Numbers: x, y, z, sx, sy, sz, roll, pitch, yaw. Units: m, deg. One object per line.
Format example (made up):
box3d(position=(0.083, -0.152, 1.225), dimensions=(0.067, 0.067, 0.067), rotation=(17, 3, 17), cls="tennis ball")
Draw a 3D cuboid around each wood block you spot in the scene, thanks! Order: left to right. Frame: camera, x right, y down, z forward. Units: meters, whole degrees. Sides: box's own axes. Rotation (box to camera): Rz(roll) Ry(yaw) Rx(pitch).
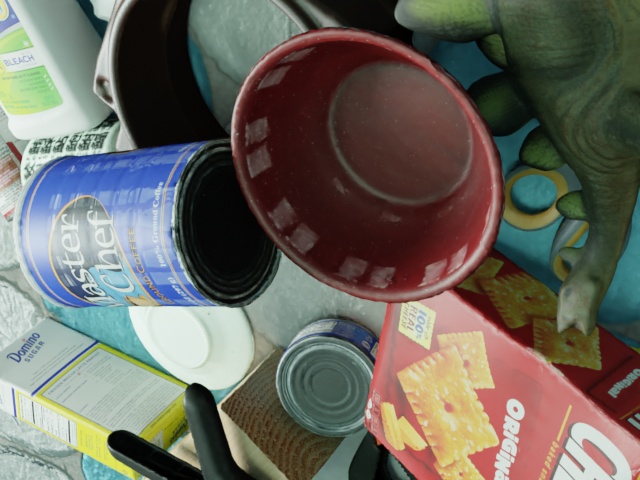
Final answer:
box3d(position=(-0.075, 0.191, 0.897), dimensions=(0.091, 0.090, 0.206), rotation=(45, 133, 2), cls="wood block")

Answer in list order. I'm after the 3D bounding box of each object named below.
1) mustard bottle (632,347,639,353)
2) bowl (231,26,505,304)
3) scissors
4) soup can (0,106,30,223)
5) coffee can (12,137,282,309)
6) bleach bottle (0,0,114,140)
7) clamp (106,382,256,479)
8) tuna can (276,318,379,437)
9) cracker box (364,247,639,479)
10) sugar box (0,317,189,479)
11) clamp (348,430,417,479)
box3d(position=(0.205, 0.167, 0.714), dimensions=(0.096, 0.058, 0.192), rotation=(30, 131, 22), cls="mustard bottle")
box3d(position=(0.033, -0.047, 0.587), dimensions=(0.162, 0.055, 0.162), rotation=(16, 126, 23), cls="bowl")
box3d(position=(0.168, -0.058, 0.629), dimensions=(0.096, 0.016, 0.202), rotation=(29, 129, 17), cls="scissors")
box3d(position=(-0.254, -0.074, 0.868), dimensions=(0.069, 0.068, 0.102), rotation=(-26, 101, 41), cls="soup can")
box3d(position=(-0.108, -0.008, 0.673), dimensions=(0.141, 0.102, 0.103), rotation=(-2, 116, 35), cls="coffee can")
box3d(position=(-0.236, -0.188, 0.742), dimensions=(0.103, 0.068, 0.250), rotation=(-2, 132, 35), cls="bleach bottle")
box3d(position=(-0.088, 0.192, 0.817), dimensions=(0.120, 0.039, 0.171), rotation=(-22, 104, 42), cls="clamp")
box3d(position=(0.011, 0.105, 0.807), dimensions=(0.086, 0.033, 0.086), rotation=(5, 109, 15), cls="tuna can")
box3d(position=(0.126, 0.117, 0.682), dimensions=(0.214, 0.071, 0.164), rotation=(41, 136, 37), cls="cracker box")
box3d(position=(-0.206, 0.138, 0.950), dimensions=(0.176, 0.093, 0.048), rotation=(20, 126, 24), cls="sugar box")
box3d(position=(0.083, 0.224, 0.846), dimensions=(0.165, 0.036, 0.210), rotation=(9, 125, 29), cls="clamp")
